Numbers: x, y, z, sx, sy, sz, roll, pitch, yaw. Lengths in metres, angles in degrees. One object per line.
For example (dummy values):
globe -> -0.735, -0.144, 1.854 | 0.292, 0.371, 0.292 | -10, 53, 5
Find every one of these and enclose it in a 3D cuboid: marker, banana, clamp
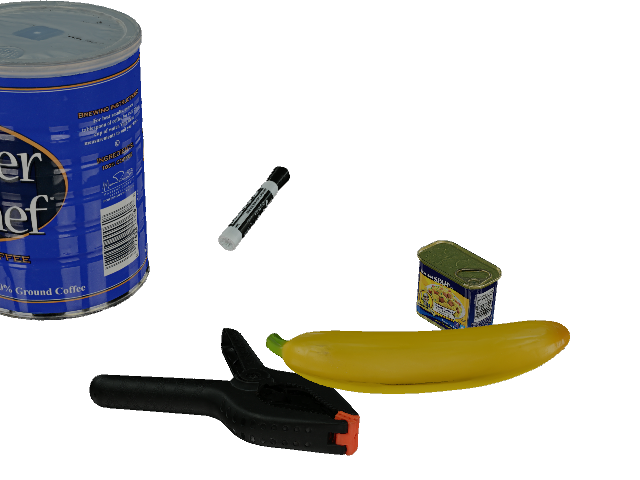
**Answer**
marker -> -0.063, -0.034, 1.056 | 0.020, 0.020, 0.121 | 0, 39, 34
banana -> 0.062, 0.069, 0.669 | 0.198, 0.037, 0.069 | 0, 25, 2
clamp -> -0.053, 0.119, 0.846 | 0.210, 0.036, 0.164 | 12, 19, 29

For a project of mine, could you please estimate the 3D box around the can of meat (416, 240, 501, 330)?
can of meat -> 0.160, 0.061, 1.258 | 0.057, 0.084, 0.102 | -23, 39, -34

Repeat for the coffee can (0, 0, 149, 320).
coffee can -> -0.144, -0.044, 0.564 | 0.103, 0.140, 0.103 | 2, 29, -1
